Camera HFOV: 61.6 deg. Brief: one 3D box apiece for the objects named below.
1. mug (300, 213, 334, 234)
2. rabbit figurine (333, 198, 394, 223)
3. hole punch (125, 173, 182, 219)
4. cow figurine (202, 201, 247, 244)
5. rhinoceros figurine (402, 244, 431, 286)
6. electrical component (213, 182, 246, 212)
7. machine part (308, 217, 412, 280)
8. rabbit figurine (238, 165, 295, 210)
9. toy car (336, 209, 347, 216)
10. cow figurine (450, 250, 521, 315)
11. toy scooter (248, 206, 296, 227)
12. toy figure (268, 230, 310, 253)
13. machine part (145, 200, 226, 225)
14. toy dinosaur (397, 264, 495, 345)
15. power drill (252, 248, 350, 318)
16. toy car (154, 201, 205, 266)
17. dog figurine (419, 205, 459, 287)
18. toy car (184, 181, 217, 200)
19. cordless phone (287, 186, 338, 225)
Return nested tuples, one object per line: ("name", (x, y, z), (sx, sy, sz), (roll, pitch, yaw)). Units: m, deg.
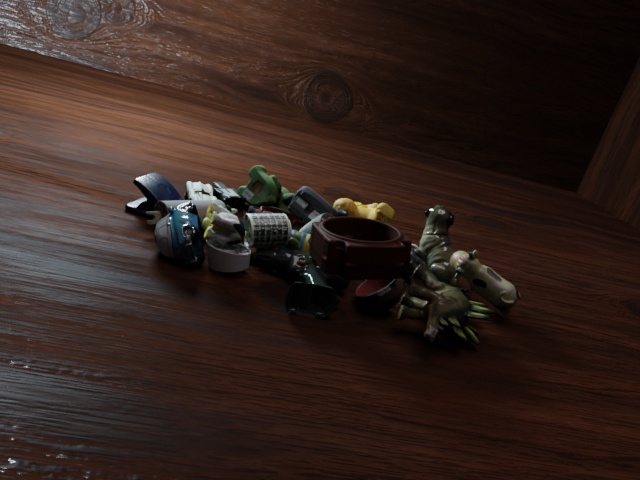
("mug", (-0.003, -0.004, 1.410), (0.107, 0.109, 0.081), (-22, -1, 40))
("rabbit figurine", (0.118, -0.079, 1.623), (0.173, 0.121, 0.162), (23, 7, -11))
("hole punch", (-0.418, -0.109, 1.375), (0.116, 0.092, 0.142), (23, 18, 6))
("cow figurine", (-0.217, -0.041, 1.237), (0.098, 0.068, 0.167), (19, 15, -19))
("rhinoceros figurine", (0.223, 0.058, 1.391), (0.112, 0.073, 0.190), (50, 19, 16))
("electrical component", (-0.278, -0.126, 1.570), (0.075, 0.047, 0.119), (-5, 29, -44))
("machine part", (0.088, 0.013, 1.200), (0.201, 0.087, 0.201), (-1, 20, -17))
("rabbit figurine", (-0.136, -0.140, 1.627), (0.159, 0.121, 0.170), (32, 11, 27))
("toy car", (0.065, -0.019, 1.499), (0.053, 0.089, 0.202), (10, 20, -14))
("cow figurine", (0.409, 0.100, 1.351), (0.195, 0.085, 0.127), (42, 2, 22))
("toy scooter", (-0.125, -0.045, 1.449), (0.135, 0.075, 0.184), (12, 17, -14))
("toy figure", (-0.033, 0.019, 1.329), (0.180, 0.089, 0.082), (20, 29, 4))
("machine part", (-0.319, -0.062, 1.336), (0.243, 0.079, 0.079), (-6, 30, -44))
("toy dinosaur", (0.289, 0.150, 1.233), (0.199, 0.105, 0.471), (28, 18, 9))
("power drill", (-0.041, 0.088, 1.184), (0.232, 0.086, 0.207), (11, 14, -8))
("toy car", (-0.313, -0.007, 1.194), (0.103, 0.109, 0.162), (-11, 38, -6))
("dog figurine", (0.339, 0.017, 1.471), (0.173, 0.190, 0.121), (33, 26, 33))
("toy car", (-0.333, -0.120, 1.502), (0.073, 0.056, 0.202), (7, 23, -23))
("cordless phone", (-0.014, -0.063, 1.555), (0.147, 0.089, 0.184), (41, -8, 15))
